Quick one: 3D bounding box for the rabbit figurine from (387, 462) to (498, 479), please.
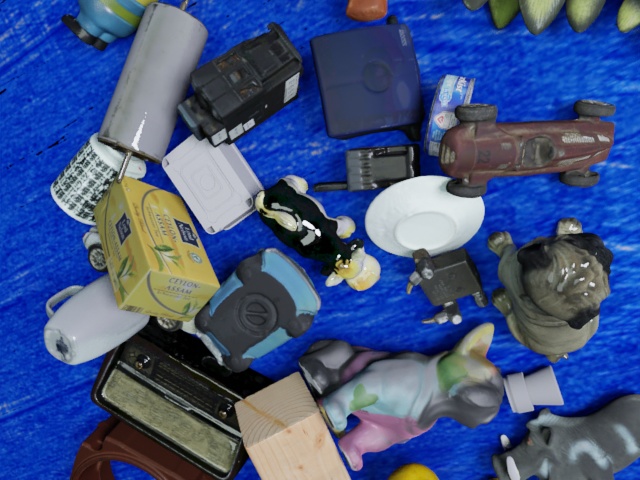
[{"bbox_3d":[0.140,0.327,0.643,0.173,0.122,0.162,42,132,-17],"label":"rabbit figurine"}]

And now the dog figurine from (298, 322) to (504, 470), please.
[{"bbox_3d":[0.102,0.160,0.629,0.219,0.192,0.108,-21,116,-11],"label":"dog figurine"}]

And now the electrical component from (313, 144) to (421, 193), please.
[{"bbox_3d":[0.052,-0.081,0.606,0.119,0.075,0.047,0,101,19],"label":"electrical component"}]

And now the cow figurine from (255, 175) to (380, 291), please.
[{"bbox_3d":[0.001,-0.003,0.622,0.167,0.098,0.068,41,102,4],"label":"cow figurine"}]

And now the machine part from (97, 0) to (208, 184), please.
[{"bbox_3d":[-0.193,-0.179,0.624,0.079,0.079,0.243,17,87,11],"label":"machine part"}]

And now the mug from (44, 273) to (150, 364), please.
[{"bbox_3d":[-0.279,0.091,0.639,0.110,0.107,0.080,25,120,11],"label":"mug"}]

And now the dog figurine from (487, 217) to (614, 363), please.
[{"bbox_3d":[0.232,0.068,0.526,0.121,0.190,0.172,-23,96,18],"label":"dog figurine"}]

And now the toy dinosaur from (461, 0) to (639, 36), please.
[{"bbox_3d":[0.207,-0.305,0.507,0.472,0.105,0.198,38,116,14],"label":"toy dinosaur"}]

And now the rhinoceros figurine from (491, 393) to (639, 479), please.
[{"bbox_3d":[0.291,0.238,0.606,0.190,0.073,0.112,-31,93,18],"label":"rhinoceros figurine"}]

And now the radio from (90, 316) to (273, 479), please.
[{"bbox_3d":[-0.182,0.207,0.726,0.230,0.073,0.131,27,107,8],"label":"radio"}]

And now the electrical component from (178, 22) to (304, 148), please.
[{"bbox_3d":[-0.087,-0.158,0.582,0.134,0.115,0.058,-36,88,-9],"label":"electrical component"}]

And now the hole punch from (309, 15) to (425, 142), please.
[{"bbox_3d":[0.051,-0.170,0.581,0.116,0.092,0.142,-10,95,13],"label":"hole punch"}]

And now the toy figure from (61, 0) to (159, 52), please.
[{"bbox_3d":[-0.222,-0.302,0.631,0.089,0.082,0.180,40,104,-8],"label":"toy figure"}]

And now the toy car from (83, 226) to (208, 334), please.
[{"bbox_3d":[-0.220,0.046,0.703,0.202,0.073,0.056,40,112,4],"label":"toy car"}]

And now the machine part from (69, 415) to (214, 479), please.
[{"bbox_3d":[-0.249,0.358,0.761,0.201,0.087,0.201,26,110,8],"label":"machine part"}]

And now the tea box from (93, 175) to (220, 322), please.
[{"bbox_3d":[-0.197,0.008,0.636,0.068,0.098,0.170,-48,51,18],"label":"tea box"}]

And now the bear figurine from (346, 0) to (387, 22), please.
[{"bbox_3d":[-0.034,-0.297,0.546,0.196,0.120,0.132,1,82,17],"label":"bear figurine"}]

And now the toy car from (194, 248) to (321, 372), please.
[{"bbox_3d":[-0.069,0.080,0.654,0.161,0.103,0.109,-43,87,19],"label":"toy car"}]

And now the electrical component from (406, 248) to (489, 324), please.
[{"bbox_3d":[0.142,0.053,0.608,0.078,0.045,0.102,-15,125,21],"label":"electrical component"}]

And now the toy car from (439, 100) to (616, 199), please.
[{"bbox_3d":[0.212,-0.090,0.529,0.202,0.053,0.089,-4,112,-16],"label":"toy car"}]
